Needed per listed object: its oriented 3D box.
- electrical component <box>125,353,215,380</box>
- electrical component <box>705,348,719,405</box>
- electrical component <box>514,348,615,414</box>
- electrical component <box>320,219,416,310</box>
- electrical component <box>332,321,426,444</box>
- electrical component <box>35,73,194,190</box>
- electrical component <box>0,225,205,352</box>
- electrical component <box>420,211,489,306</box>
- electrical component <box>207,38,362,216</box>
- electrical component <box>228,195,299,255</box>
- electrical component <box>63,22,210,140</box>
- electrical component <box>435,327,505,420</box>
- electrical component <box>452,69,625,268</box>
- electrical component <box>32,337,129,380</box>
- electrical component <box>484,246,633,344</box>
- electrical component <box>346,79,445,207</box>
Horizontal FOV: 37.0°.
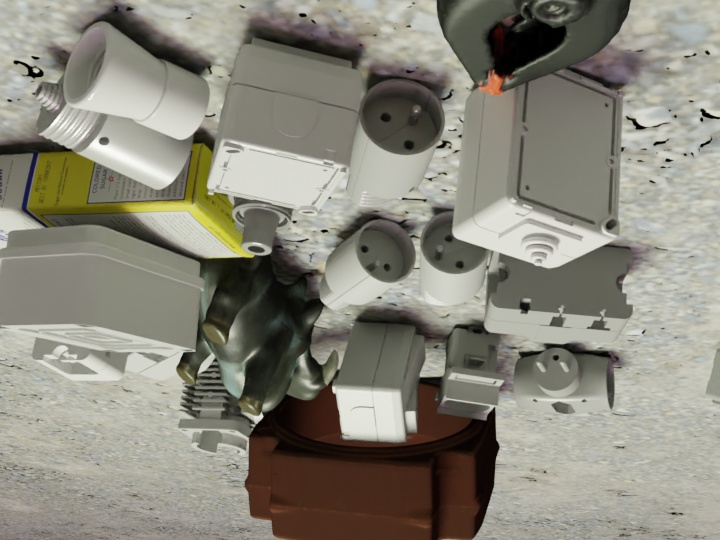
[{"bbox_3d":[-0.150,0.049,0.858,0.059,0.053,0.095,25,143,-37],"label":"electrical component"},{"bbox_3d":[0.333,0.095,0.823,0.121,0.078,0.063,16,178,-20],"label":"electrical component"},{"bbox_3d":[0.165,0.088,0.884,0.077,0.043,0.079,-3,156,22],"label":"electrical component"},{"bbox_3d":[0.000,0.000,0.722,0.043,0.043,0.081,16,156,-20],"label":"electrical component"},{"bbox_3d":[0.020,0.086,0.866,0.061,0.096,0.061,2,127,12],"label":"electrical component"},{"bbox_3d":[-0.134,-0.078,0.573,0.081,0.043,0.043,25,151,-36],"label":"electrical component"},{"bbox_3d":[-0.155,0.014,0.652,0.078,0.057,0.113,-2,167,26],"label":"electrical component"},{"bbox_3d":[0.060,-0.002,0.700,0.043,0.043,0.081,5,158,5],"label":"electrical component"},{"bbox_3d":[-0.040,-0.070,0.550,0.062,0.061,0.096,12,165,-11],"label":"electrical component"},{"bbox_3d":[-0.055,-0.040,0.618,0.048,0.062,0.048,6,158,3],"label":"electrical component"},{"bbox_3d":[-0.109,-0.091,0.539,0.065,0.044,0.044,20,155,-40],"label":"electrical component"},{"bbox_3d":[0.089,0.083,0.868,0.042,0.063,0.081,8,158,-3],"label":"electrical component"},{"bbox_3d":[0.084,-0.044,0.521,0.062,0.096,0.061,17,157,-22],"label":"electrical component"},{"bbox_3d":[-0.199,0.034,0.802,0.050,0.089,0.055,-2,156,20],"label":"electrical component"},{"bbox_3d":[0.130,0.016,0.711,0.089,0.050,0.055,5,158,3],"label":"electrical component"},{"bbox_3d":[0.016,-0.061,0.570,0.043,0.043,0.081,9,158,-5],"label":"electrical component"}]
